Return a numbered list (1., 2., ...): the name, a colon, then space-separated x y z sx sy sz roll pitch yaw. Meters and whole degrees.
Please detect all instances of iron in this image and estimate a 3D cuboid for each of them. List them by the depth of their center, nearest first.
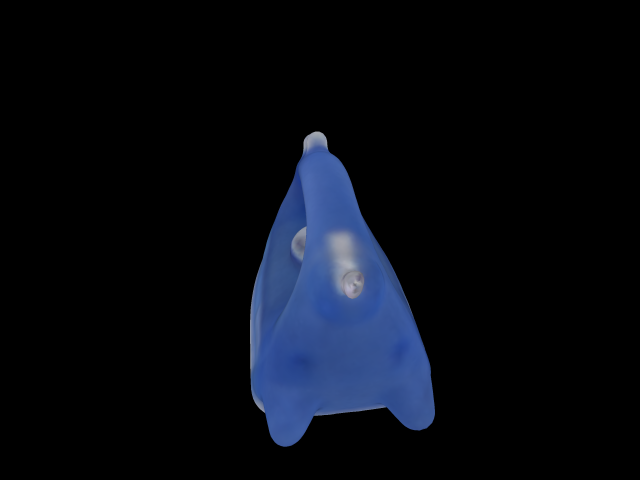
1. iron: 0.004 0.001 0.400 0.118 0.141 0.258 -5 40 -6
